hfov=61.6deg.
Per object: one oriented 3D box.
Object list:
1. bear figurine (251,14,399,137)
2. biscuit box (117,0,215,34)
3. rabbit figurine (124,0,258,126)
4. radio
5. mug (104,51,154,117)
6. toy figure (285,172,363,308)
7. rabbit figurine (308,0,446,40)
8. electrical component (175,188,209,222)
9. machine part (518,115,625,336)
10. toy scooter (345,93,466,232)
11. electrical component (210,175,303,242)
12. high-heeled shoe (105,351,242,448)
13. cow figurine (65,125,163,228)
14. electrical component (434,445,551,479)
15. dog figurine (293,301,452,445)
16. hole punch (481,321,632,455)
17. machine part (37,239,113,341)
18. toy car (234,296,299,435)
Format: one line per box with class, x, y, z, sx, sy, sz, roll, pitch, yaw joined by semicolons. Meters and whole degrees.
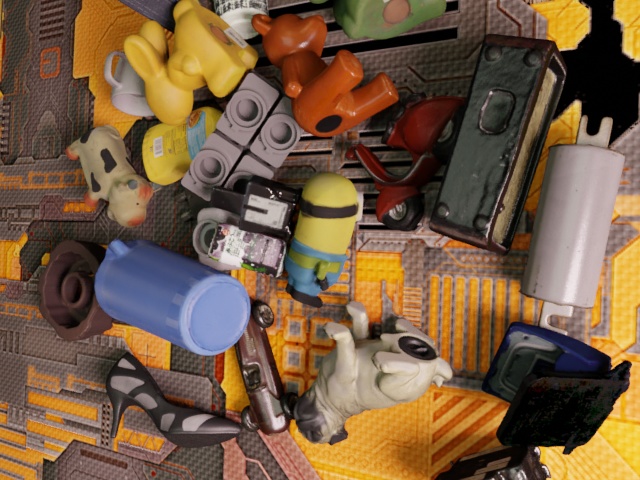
bear figurine;-0.002;-0.236;0.703;0.132;0.120;0.196;-32;63;32
biscuit box;-0.215;-0.350;0.783;0.063;0.202;0.059;-8;82;26
rabbit figurine;-0.198;-0.240;0.768;0.162;0.122;0.173;35;125;-20
radio;0.200;-0.102;0.599;0.073;0.131;0.229;18;96;29
mug;-0.308;-0.274;0.889;0.081;0.109;0.107;-10;70;33
toy figure;0.001;-0.001;0.721;0.082;0.089;0.180;27;101;27
rabbit figurine;0.070;-0.345;0.705;0.159;0.121;0.170;-31;57;30
electrical component;-0.191;-0.067;0.862;0.094;0.021;0.063;-26;76;25
machine part;0.274;-0.015;0.588;0.079;0.079;0.243;13;95;27
toy scooter;0.104;-0.114;0.684;0.135;0.075;0.183;40;109;26
electrical component;-0.088;-0.047;0.740;0.119;0.048;0.074;12;108;0
high-heeled shoe;-0.234;0.249;0.865;0.249;0.086;0.145;-2;56;10
cow figurine;-0.345;-0.108;0.913;0.127;0.085;0.195;-35;72;28
electrical component;0.187;0.275;0.592;0.115;0.134;0.058;-30;75;25
dog figurine;0.061;0.199;0.692;0.173;0.121;0.190;26;114;29
hole punch;0.247;0.158;0.584;0.116;0.092;0.142;8;118;-9
machine part;-0.429;0.088;0.962;0.180;0.056;0.179;-2;86;28
toy car;-0.094;0.185;0.788;0.089;0.053;0.202;-23;79;28
